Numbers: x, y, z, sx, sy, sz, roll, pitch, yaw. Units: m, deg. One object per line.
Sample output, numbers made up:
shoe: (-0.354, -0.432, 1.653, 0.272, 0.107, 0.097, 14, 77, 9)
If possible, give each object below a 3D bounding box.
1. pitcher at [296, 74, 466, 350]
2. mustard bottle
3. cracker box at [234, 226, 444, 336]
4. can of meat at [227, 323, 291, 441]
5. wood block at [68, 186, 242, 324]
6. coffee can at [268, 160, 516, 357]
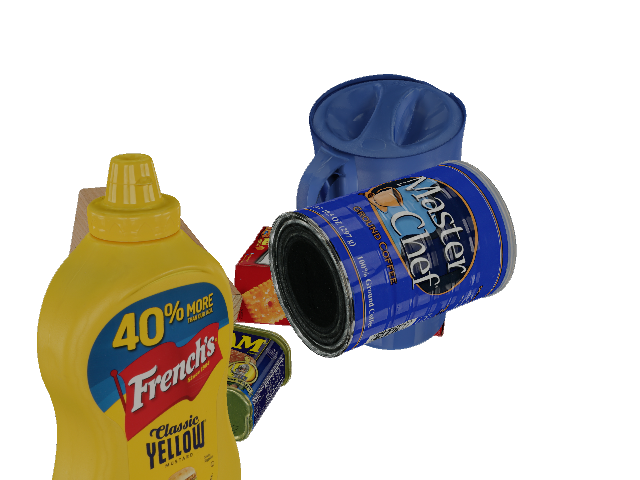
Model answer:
pitcher: (0.055, -0.014, 0.968, 0.149, 0.243, 0.145, -5, 39, 0)
mustard bottle: (-0.082, 0.055, 0.492, 0.096, 0.192, 0.058, -16, 23, -41)
cracker box: (0.027, 0.042, 1.139, 0.214, 0.072, 0.164, 4, 15, 6)
can of meat: (-0.086, 0.113, 0.878, 0.102, 0.057, 0.083, 10, 31, 17)
wood block: (-0.171, 0.035, 1.077, 0.090, 0.091, 0.206, -5, 35, -35)
coffee can: (0.049, 0.011, 0.741, 0.140, 0.103, 0.103, -19, 9, -28)
